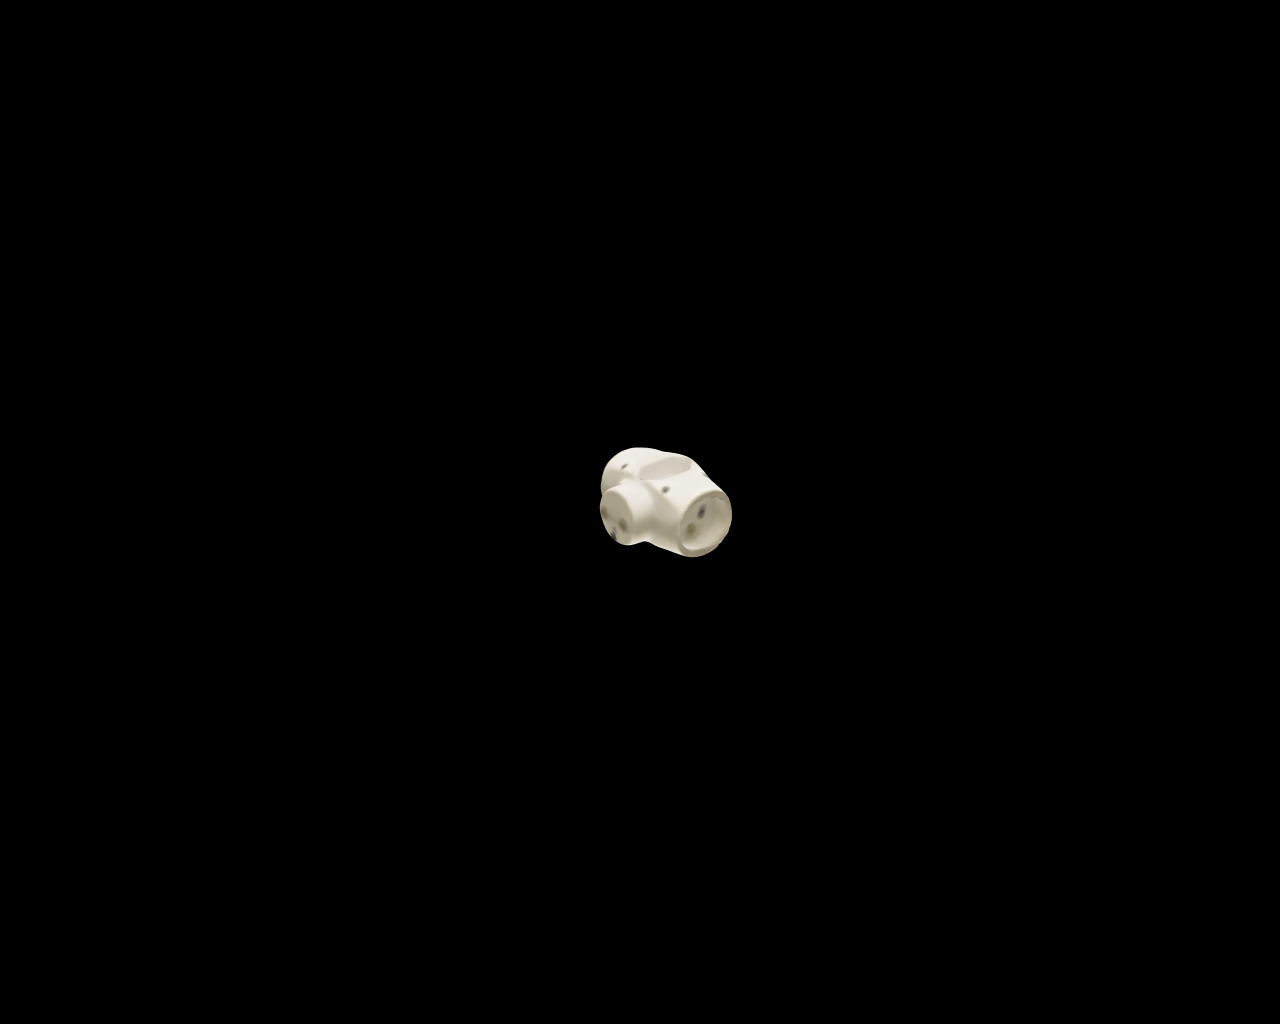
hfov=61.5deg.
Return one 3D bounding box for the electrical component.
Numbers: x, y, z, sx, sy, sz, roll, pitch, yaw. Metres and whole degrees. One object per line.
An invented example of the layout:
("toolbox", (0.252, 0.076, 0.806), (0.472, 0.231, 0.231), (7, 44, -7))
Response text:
("electrical component", (0.001, -0.003, 0.650), (0.079, 0.043, 0.077), (-20, 35, -31))
